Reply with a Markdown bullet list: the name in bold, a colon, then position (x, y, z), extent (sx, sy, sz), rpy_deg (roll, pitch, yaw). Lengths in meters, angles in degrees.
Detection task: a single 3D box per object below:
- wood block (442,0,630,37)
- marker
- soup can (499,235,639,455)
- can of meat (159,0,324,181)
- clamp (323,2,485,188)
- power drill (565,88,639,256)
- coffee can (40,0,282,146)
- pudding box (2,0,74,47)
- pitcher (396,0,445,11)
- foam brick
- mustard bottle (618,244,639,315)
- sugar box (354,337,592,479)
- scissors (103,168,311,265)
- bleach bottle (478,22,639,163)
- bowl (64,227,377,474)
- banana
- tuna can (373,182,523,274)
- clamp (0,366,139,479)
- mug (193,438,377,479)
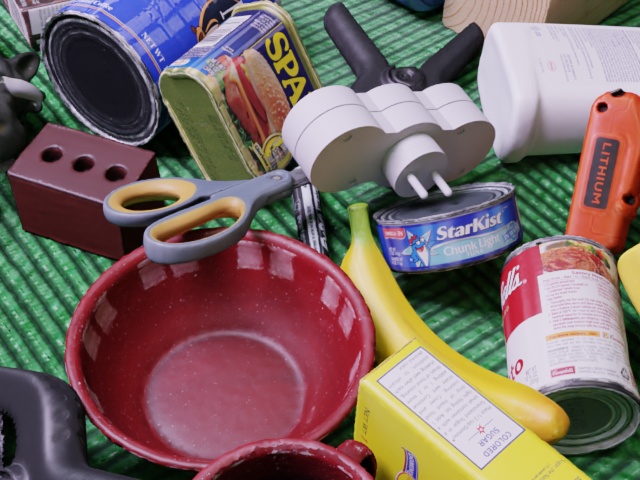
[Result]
- **wood block**: position (0.200, -0.230, 0.844), extent (0.091, 0.090, 0.205), rpy_deg (36, 55, 27)
- **marker**: position (-0.004, 0.001, 0.663), extent (0.020, 0.020, 0.121), rpy_deg (-4, 47, -6)
- **soup can**: position (0.135, 0.057, 0.583), extent (0.068, 0.068, 0.102), rpy_deg (3, 47, 0)
- **can of meat**: position (-0.047, -0.089, 0.692), extent (0.058, 0.102, 0.083), rpy_deg (5, 41, 45)
- **clamp**: position (0.048, -0.110, 0.757), extent (0.120, 0.039, 0.171), rpy_deg (11, 47, 9)
- **power drill**: position (0.243, -0.009, 0.620), extent (0.188, 0.057, 0.184), rpy_deg (11, 89, 22)
- **coffee can**: position (-0.107, -0.145, 0.740), extent (0.103, 0.103, 0.140), rpy_deg (27, 51, 21)
- **pudding box**: position (-0.203, -0.202, 0.834), extent (0.090, 0.039, 0.114), rpy_deg (-19, 50, -20)
- **pitcher**: position (0.027, -0.289, 0.878), extent (0.243, 0.145, 0.149), rpy_deg (39, 68, 25)
- **foam brick**: position (-0.144, -0.030, 0.664), extent (0.078, 0.051, 0.053), rpy_deg (16, 48, 12)
- **mustard bottle**: position (0.237, 0.076, 0.549), extent (0.096, 0.058, 0.192), rpy_deg (-27, 73, 15)
- **sugar box**: position (0.090, 0.134, 0.491), extent (0.048, 0.093, 0.176), rpy_deg (-32, 55, -28)
- **scissors**: position (-0.047, -0.035, 0.641), extent (0.096, 0.016, 0.201), rpy_deg (17, 31, 27)
- **bleach bottle**: position (0.243, -0.105, 0.747), extent (0.250, 0.068, 0.102), rpy_deg (0, 49, -7)
- **bowl**: position (-0.052, 0.068, 0.573), extent (0.162, 0.055, 0.162), rpy_deg (1, 46, -1)
- **banana**: position (0.058, 0.059, 0.571), extent (0.037, 0.070, 0.198), rpy_deg (-19, 42, -23)
- **tuna can**: position (0.077, -0.008, 0.636), extent (0.086, 0.034, 0.086), rpy_deg (-13, 11, 2)
- **clamp**: position (-0.138, 0.134, 0.491), extent (0.164, 0.036, 0.210), rpy_deg (-57, 42, 4)
- **mug**: position (-0.009, 0.142, 0.481), extent (0.093, 0.081, 0.117), rpy_deg (19, 48, 24)
